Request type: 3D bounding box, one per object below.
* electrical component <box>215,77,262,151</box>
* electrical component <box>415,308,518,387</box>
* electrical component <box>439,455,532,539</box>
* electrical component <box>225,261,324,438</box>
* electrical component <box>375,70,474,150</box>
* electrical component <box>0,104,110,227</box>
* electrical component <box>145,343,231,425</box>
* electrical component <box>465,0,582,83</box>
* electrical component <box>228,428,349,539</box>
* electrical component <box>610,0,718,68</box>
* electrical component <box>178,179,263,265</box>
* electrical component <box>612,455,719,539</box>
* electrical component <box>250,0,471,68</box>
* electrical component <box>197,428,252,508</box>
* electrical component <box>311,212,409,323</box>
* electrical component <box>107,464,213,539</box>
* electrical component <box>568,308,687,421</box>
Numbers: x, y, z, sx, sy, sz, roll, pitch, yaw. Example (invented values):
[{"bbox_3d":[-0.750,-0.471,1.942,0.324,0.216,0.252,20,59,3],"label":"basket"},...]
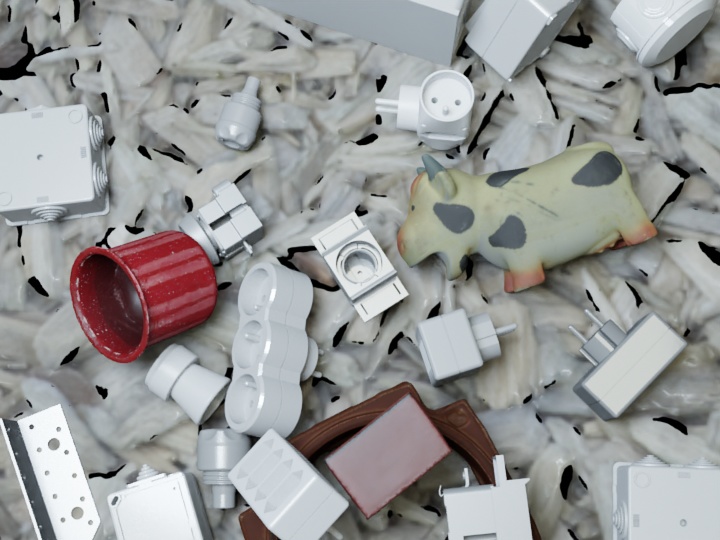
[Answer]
[{"bbox_3d":[-0.099,-0.134,0.912,0.035,0.035,0.061,17,77,5],"label":"electrical component"},{"bbox_3d":[0.088,0.057,0.854,0.077,0.065,0.047,-18,79,-2],"label":"electrical component"},{"bbox_3d":[0.090,0.173,0.758,0.064,0.042,0.081,-7,78,3],"label":"electrical component"},{"bbox_3d":[-0.059,0.068,0.862,0.074,0.052,0.138,19,67,-36],"label":"electrical component"},{"bbox_3d":[0.052,-0.132,0.886,0.079,0.077,0.043,6,79,3],"label":"electrical component"},{"bbox_3d":[-0.262,-0.088,0.901,0.100,0.048,0.099,-7,80,-1],"label":"electrical component"},{"bbox_3d":[-0.138,0.091,0.864,0.055,0.045,0.045,34,82,8],"label":"electrical component"},{"bbox_3d":[0.132,-0.209,0.895,0.061,0.096,0.062,44,54,9],"label":"electrical component"},{"bbox_3d":[-0.040,0.163,0.751,0.047,0.083,0.075,-47,120,-7],"label":"electrical component"},{"bbox_3d":[0.253,-0.212,0.897,0.080,0.080,0.051,-37,75,-6],"label":"electrical component"},{"bbox_3d":[-0.116,-0.034,0.888,0.055,0.048,0.066,-33,80,-13],"label":"electrical component"},{"bbox_3d":[0.244,0.195,0.832,0.100,0.048,0.099,2,79,2],"label":"electrical component"},{"bbox_3d":[-0.001,-0.244,0.895,0.186,0.105,0.060,19,80,5],"label":"electrical component"},{"bbox_3d":[-0.107,0.157,0.851,0.043,0.043,0.062,-1,80,1],"label":"electrical component"},{"bbox_3d":[0.000,0.000,0.868,0.042,0.064,0.081,-32,79,-4],"label":"electrical component"},{"bbox_3d":[-0.152,0.197,0.835,0.062,0.061,0.096,-18,79,-2],"label":"electrical component"},{"bbox_3d":[0.201,0.064,0.860,0.083,0.047,0.076,-44,81,-7],"label":"electrical component"}]
